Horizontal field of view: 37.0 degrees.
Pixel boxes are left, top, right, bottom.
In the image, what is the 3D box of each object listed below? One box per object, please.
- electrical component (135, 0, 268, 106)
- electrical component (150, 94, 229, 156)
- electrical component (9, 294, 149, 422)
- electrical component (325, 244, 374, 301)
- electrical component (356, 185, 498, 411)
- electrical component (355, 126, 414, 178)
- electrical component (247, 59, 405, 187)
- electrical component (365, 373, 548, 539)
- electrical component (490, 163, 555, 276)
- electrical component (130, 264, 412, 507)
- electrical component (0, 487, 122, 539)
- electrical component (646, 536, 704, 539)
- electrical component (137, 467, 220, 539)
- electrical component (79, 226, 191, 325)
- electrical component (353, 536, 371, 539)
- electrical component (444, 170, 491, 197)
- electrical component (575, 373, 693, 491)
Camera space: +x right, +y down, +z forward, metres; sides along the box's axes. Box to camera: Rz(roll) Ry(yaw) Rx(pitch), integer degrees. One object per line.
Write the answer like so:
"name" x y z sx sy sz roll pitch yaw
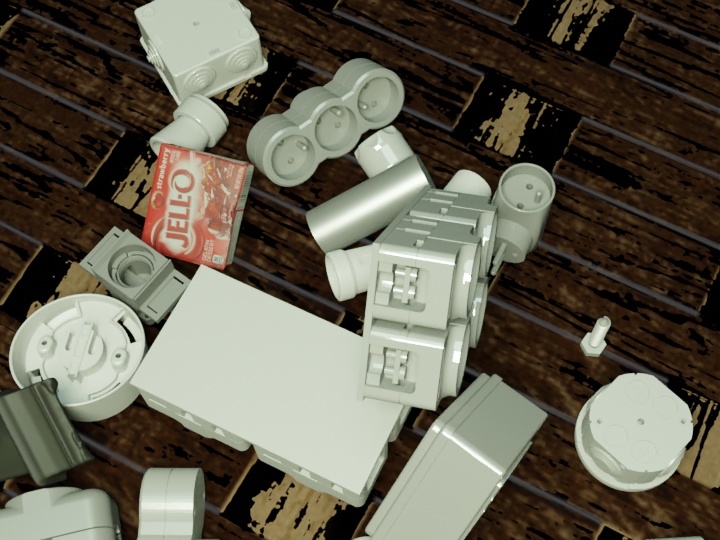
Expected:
"electrical component" -0.141 -0.203 0.949 0.100 0.048 0.099 -28 67 -11
"electrical component" -0.144 -0.115 0.910 0.045 0.045 0.055 31 69 14
"electrical component" -0.210 0.066 0.817 0.099 0.064 0.099 -1 65 1
"electrical component" 0.000 0.000 0.858 0.046 0.040 0.040 -15 66 -12
"electrical component" 0.053 0.014 0.754 0.060 0.186 0.105 9 108 11
"electrical component" 0.028 -0.085 0.895 0.043 0.043 0.062 -33 86 -13
"electrical component" -0.036 -0.130 0.912 0.138 0.052 0.074 -35 35 -10
"electrical component" 0.067 0.139 0.732 0.056 0.108 0.109 35 26 13
"electrical component" 0.120 -0.033 0.849 0.044 0.077 0.079 23 68 11
"electrical component" -0.060 0.088 0.806 0.186 0.060 0.105 24 68 12
"electrical component" -0.220 0.192 0.765 0.095 0.053 0.059 -13 65 -5
"electrical component" 0.206 0.252 0.729 0.074 0.052 0.138 -4 66 0
"electrical component" -0.118 0.208 0.756 0.074 0.052 0.138 0 65 1
"electrical component" -0.173 0.008 0.844 0.081 0.063 0.042 34 71 16
"electrical component" 0.005 0.207 0.749 0.048 0.062 0.048 0 65 1
"electrical component" 0.078 -0.050 0.878 0.044 0.044 0.065 32 65 15
"electrical component" 0.201 0.119 0.791 0.080 0.051 0.080 -1 65 1
